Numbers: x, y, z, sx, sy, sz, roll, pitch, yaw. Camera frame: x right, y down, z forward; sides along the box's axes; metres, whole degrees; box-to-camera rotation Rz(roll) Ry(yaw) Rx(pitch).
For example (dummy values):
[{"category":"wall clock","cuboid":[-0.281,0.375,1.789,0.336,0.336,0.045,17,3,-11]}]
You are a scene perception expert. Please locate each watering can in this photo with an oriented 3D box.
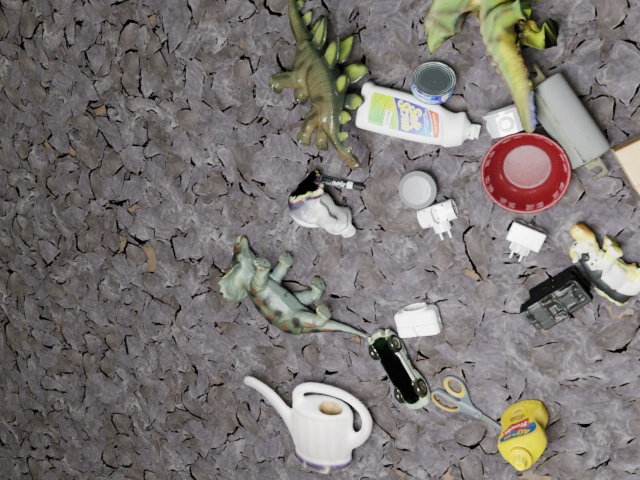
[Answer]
[{"category":"watering can","cuboid":[-0.033,0.457,1.300,0.348,0.105,0.222,5,103,23]}]

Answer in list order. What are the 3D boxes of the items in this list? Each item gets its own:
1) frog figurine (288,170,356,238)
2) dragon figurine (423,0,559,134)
[{"category":"frog figurine","cuboid":[0.004,-0.059,1.175,0.123,0.139,0.157,-39,119,-9]},{"category":"dragon figurine","cuboid":[0.303,-0.406,0.968,0.243,0.122,0.408,10,99,50]}]
